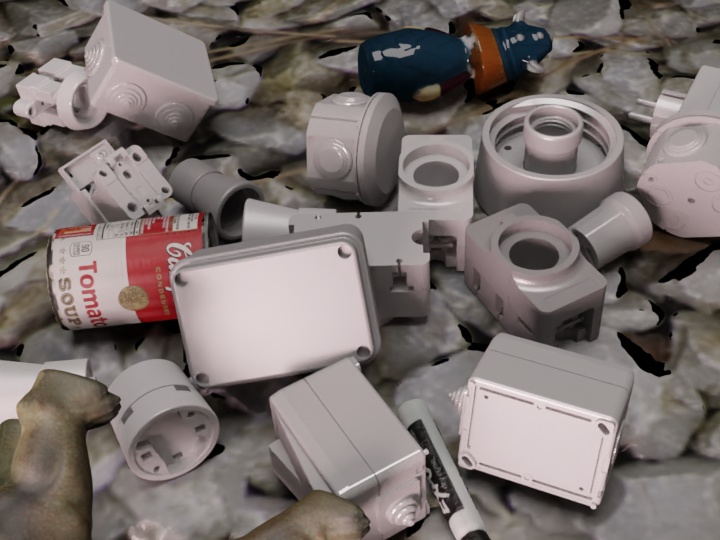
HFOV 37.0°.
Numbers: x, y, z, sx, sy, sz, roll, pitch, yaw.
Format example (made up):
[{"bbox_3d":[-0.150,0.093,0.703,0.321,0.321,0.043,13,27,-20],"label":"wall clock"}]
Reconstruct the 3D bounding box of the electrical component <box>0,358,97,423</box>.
[{"bbox_3d":[-0.191,0.073,0.645,0.065,0.044,0.044,-4,44,-7],"label":"electrical component"}]

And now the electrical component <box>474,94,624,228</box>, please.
[{"bbox_3d":[0.135,-0.082,0.763,0.108,0.060,0.108,-2,45,2],"label":"electrical component"}]

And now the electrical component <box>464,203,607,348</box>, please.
[{"bbox_3d":[0.109,0.004,0.681,0.050,0.055,0.089,-23,48,-18],"label":"electrical component"}]

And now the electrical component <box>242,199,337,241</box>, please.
[{"bbox_3d":[-0.046,-0.025,0.734,0.065,0.044,0.044,2,45,0],"label":"electrical component"}]

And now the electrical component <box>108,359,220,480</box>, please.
[{"bbox_3d":[-0.115,0.084,0.619,0.055,0.055,0.047,-24,44,-19],"label":"electrical component"}]

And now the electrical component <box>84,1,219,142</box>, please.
[{"bbox_3d":[-0.165,-0.153,0.840,0.100,0.048,0.099,19,34,-32],"label":"electrical component"}]

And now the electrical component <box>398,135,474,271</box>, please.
[{"bbox_3d":[0.053,-0.051,0.741,0.050,0.055,0.089,0,45,5],"label":"electrical component"}]

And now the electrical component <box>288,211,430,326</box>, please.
[{"bbox_3d":[0.000,0.000,0.693,0.089,0.055,0.050,-1,45,3],"label":"electrical component"}]

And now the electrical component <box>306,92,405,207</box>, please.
[{"bbox_3d":[-0.002,-0.087,0.767,0.051,0.080,0.080,9,46,20],"label":"electrical component"}]

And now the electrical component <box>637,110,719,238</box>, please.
[{"bbox_3d":[0.230,-0.063,0.725,0.080,0.080,0.051,16,53,20],"label":"electrical component"}]

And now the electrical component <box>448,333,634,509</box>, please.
[{"bbox_3d":[0.098,0.078,0.598,0.096,0.061,0.061,15,33,18],"label":"electrical component"}]

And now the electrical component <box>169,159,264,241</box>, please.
[{"bbox_3d":[-0.106,-0.053,0.767,0.044,0.044,0.065,-37,48,-29],"label":"electrical component"}]

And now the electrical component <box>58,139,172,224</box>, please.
[{"bbox_3d":[-0.164,-0.052,0.743,0.042,0.064,0.081,-41,97,-30],"label":"electrical component"}]

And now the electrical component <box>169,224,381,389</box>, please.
[{"bbox_3d":[-0.048,0.021,0.632,0.113,0.078,0.057,-10,10,4],"label":"electrical component"}]

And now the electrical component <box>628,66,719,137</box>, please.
[{"bbox_3d":[0.238,-0.111,0.795,0.076,0.047,0.083,18,49,22],"label":"electrical component"}]

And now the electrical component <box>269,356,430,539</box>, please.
[{"bbox_3d":[-0.006,0.107,0.581,0.061,0.061,0.096,-24,48,-19],"label":"electrical component"}]

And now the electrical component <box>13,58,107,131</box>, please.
[{"bbox_3d":[-0.234,-0.139,0.860,0.055,0.048,0.066,17,48,30],"label":"electrical component"}]

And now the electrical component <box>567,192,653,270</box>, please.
[{"bbox_3d":[0.165,-0.025,0.719,0.046,0.040,0.040,-31,50,-17],"label":"electrical component"}]
